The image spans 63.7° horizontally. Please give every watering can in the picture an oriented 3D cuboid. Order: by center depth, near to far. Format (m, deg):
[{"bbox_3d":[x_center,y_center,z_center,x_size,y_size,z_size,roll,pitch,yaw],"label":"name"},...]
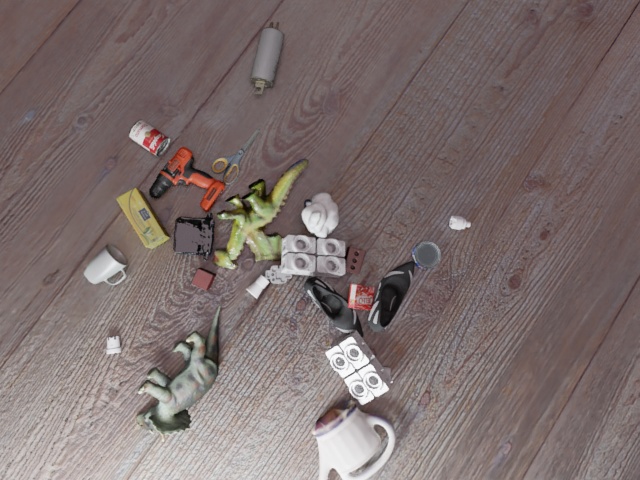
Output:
[{"bbox_3d":[0.055,0.620,1.508,0.349,0.103,0.225,-35,88,-7],"label":"watering can"}]

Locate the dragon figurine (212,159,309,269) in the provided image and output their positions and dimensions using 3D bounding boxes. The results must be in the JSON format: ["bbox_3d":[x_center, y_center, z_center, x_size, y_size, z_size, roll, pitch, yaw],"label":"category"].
[{"bbox_3d":[-0.161,-0.053,1.577,0.411,0.123,0.240,-31,106,-6],"label":"dragon figurine"}]

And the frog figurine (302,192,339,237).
[{"bbox_3d":[0.005,-0.078,1.549,0.122,0.159,0.138,11,85,-6],"label":"frog figurine"}]
